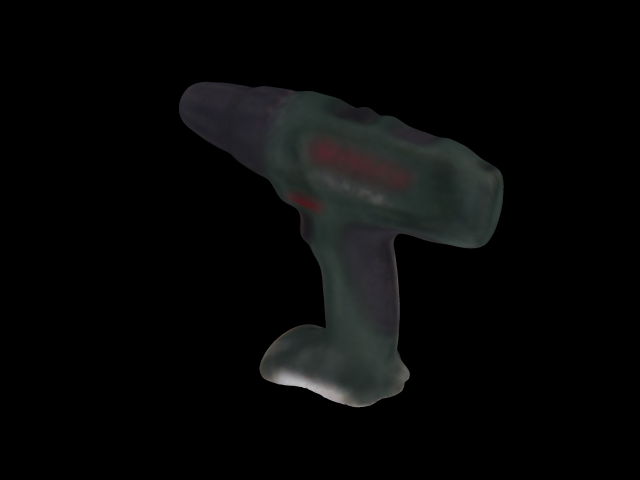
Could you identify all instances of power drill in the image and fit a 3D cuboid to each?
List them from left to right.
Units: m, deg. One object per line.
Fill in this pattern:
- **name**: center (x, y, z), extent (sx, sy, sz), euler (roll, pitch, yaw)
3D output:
- **power drill**: center (0.004, 0.001, 0.400), extent (0.229, 0.208, 0.076), euler (9, 24, 23)
